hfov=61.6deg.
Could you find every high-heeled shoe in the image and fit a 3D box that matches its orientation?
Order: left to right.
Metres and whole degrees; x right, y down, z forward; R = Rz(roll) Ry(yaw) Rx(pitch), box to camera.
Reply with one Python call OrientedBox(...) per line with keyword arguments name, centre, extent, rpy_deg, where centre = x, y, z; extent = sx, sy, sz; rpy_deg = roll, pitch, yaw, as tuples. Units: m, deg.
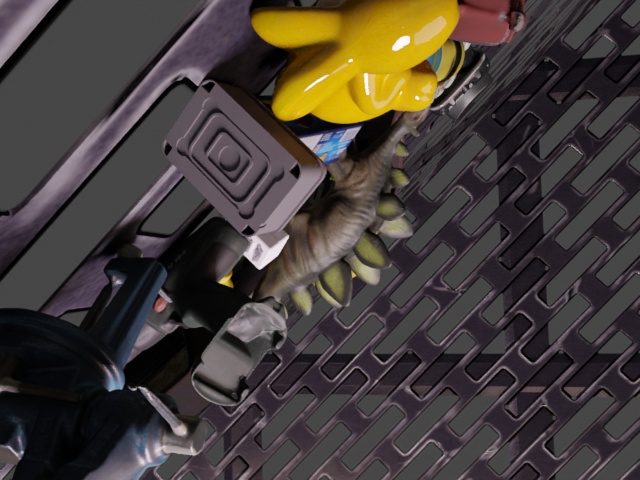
OrientedBox(name="high-heeled shoe", centre=(-0.114, 0.061, 0.928), extent=(0.249, 0.086, 0.145), rpy_deg=(-34, 172, -47))

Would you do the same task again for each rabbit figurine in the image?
OrientedBox(name="rabbit figurine", centre=(0.030, -0.157, 0.415), extent=(0.162, 0.121, 0.173), rpy_deg=(-14, -172, -18))

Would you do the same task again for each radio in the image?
OrientedBox(name="radio", centre=(-0.216, 0.182, 0.698), extent=(0.229, 0.131, 0.073), rpy_deg=(-41, 134, 18))

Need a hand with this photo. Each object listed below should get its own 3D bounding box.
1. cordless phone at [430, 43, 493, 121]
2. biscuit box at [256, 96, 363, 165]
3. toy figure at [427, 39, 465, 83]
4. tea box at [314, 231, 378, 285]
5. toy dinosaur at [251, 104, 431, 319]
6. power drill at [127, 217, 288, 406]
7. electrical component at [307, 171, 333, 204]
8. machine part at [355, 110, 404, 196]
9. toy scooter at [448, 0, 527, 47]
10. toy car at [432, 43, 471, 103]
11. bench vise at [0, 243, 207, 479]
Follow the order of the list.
OrientedBox(name="cordless phone", centre=(0.245, -0.310, 1.009), extent=(0.146, 0.089, 0.184), rpy_deg=(-47, 161, 17))
OrientedBox(name="biscuit box", centre=(-0.022, -0.114, 0.575), extent=(0.059, 0.063, 0.202), rpy_deg=(-51, 171, 27))
OrientedBox(name="toy figure", centre=(0.118, -0.225, 0.658), extent=(0.082, 0.089, 0.180), rpy_deg=(-44, 177, 33))
OrientedBox(name="tea box", centre=(0.039, 0.016, 1.012), extent=(0.098, 0.068, 0.169), rpy_deg=(-29, 155, -32))
OrientedBox(name="toy dinosaur", centre=(-0.002, -0.002, 0.747), extent=(0.471, 0.198, 0.105), rpy_deg=(-47, 168, 27))
OrientedBox(name="power drill", centre=(-0.140, 0.092, 0.581), extent=(0.232, 0.086, 0.208), rpy_deg=(-52, -144, -9))
OrientedBox(name="electrical component", centre=(0.014, -0.077, 0.835), extent=(0.075, 0.047, 0.119), rpy_deg=(23, -81, 59))
OrientedBox(name="machine part", centre=(0.091, -0.127, 0.833), extent=(0.179, 0.056, 0.179), rpy_deg=(7, 90, -76))
OrientedBox(name="toy scooter", centre=(0.171, -0.258, 0.583), extent=(0.184, 0.135, 0.075), rpy_deg=(-37, 144, -44))
OrientedBox(name="toy car", centre=(0.197, -0.287, 0.879), extent=(0.073, 0.056, 0.201), rpy_deg=(-45, 172, -7))
OrientedBox(name="bench vise", centre=(-0.179, 0.091, 0.430), extent=(0.241, 0.224, 0.128), rpy_deg=(-75, 153, -46))
